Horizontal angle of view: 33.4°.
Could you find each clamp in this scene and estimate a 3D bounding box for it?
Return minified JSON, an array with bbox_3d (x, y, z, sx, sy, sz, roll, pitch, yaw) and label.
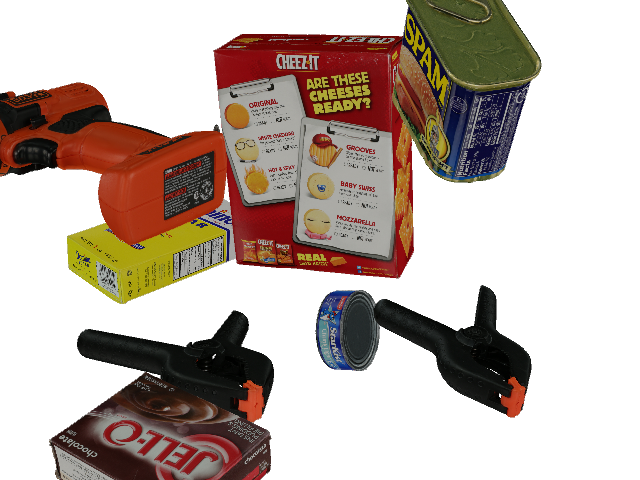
[{"bbox_3d":[0.137,0.089,0.929,0.120,0.039,0.172,-17,37,-24],"label":"clamp"},{"bbox_3d":[-0.093,0.103,0.917,0.164,0.036,0.210,-9,17,-35],"label":"clamp"}]

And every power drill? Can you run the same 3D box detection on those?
[{"bbox_3d":[-0.172,-0.055,0.715,0.188,0.057,0.184,20,32,31],"label":"power drill"}]

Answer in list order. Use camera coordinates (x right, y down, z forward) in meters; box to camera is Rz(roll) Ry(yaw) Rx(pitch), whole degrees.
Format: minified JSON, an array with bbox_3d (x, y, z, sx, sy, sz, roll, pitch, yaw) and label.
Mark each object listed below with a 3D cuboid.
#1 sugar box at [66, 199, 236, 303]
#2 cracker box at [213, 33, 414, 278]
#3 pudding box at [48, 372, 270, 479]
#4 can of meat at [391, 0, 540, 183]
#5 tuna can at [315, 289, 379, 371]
[{"bbox_3d":[-0.158,0.002,1.088,0.175,0.048,0.093,-26,41,-38],"label":"sugar box"},{"bbox_3d":[-0.001,-0.079,0.981,0.164,0.214,0.072,5,26,18],"label":"cracker box"},{"bbox_3d":[-0.102,0.138,0.685,0.114,0.039,0.089,17,33,31],"label":"pudding box"},{"bbox_3d":[0.084,-0.097,0.650,0.057,0.102,0.084,-10,-39,-14],"label":"can of meat"},{"bbox_3d":[0.029,0.095,1.133,0.034,0.086,0.086,-1,-1,30],"label":"tuna can"}]
